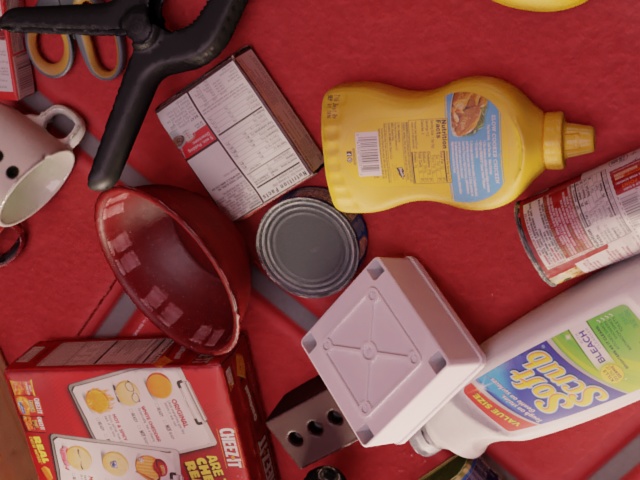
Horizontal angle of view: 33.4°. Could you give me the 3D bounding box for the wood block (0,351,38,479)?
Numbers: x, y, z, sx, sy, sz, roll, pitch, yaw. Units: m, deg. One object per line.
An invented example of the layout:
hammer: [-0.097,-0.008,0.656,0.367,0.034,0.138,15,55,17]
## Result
wood block: [-0.330,0.201,1.016,0.091,0.090,0.206,-13,106,22]

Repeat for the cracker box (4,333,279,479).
cracker box: [-0.156,0.170,0.953,0.214,0.072,0.164,-4,111,20]

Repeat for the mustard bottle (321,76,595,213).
mustard bottle: [0.100,-0.069,0.771,0.192,0.058,0.096,0,106,20]

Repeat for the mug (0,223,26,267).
mug: [-0.311,-0.014,0.929,0.117,0.093,0.082,32,118,-31]

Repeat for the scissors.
scissors: [-0.219,-0.216,0.846,0.096,0.016,0.202,-19,104,25]

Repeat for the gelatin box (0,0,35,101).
gelatin box: [-0.278,-0.163,0.881,0.073,0.030,0.089,6,113,19]

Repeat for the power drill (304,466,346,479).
power drill: [0.046,0.293,0.905,0.188,0.057,0.184,34,137,23]

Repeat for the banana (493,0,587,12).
banana: [0.111,-0.207,0.726,0.198,0.037,0.070,29,99,5]

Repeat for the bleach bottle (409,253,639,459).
bleach bottle: [0.174,0.107,0.817,0.251,0.068,0.102,-37,96,30]

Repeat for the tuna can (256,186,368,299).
tuna can: [-0.006,0.001,0.851,0.086,0.033,0.086,7,113,16]

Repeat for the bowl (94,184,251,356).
bowl: [-0.108,0.013,0.860,0.162,0.055,0.162,29,141,27]

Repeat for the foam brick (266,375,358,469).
foam brick: [0.003,0.146,0.898,0.078,0.051,0.053,-34,97,28]

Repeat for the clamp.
clamp: [-0.130,-0.145,0.805,0.210,0.036,0.164,-26,83,14]

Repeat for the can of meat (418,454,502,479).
can of meat: [0.118,0.234,0.892,0.084,0.057,0.102,47,118,-2]

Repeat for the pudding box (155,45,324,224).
pudding box: [-0.062,-0.081,0.835,0.090,0.039,0.113,-29,102,27]

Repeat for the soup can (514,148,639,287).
soup can: [0.198,-0.017,0.753,0.102,0.068,0.068,-25,101,26]
